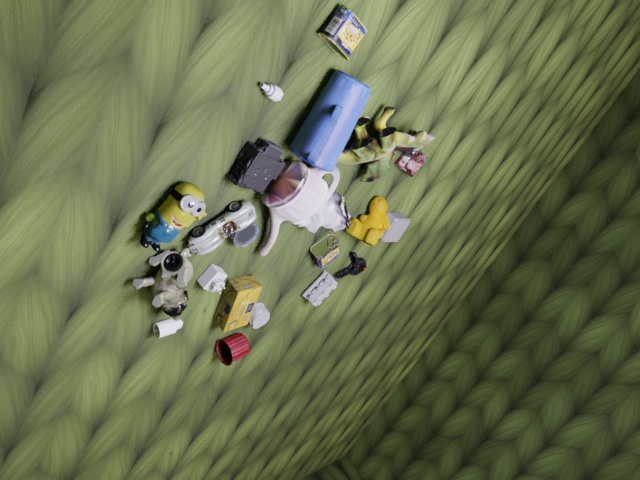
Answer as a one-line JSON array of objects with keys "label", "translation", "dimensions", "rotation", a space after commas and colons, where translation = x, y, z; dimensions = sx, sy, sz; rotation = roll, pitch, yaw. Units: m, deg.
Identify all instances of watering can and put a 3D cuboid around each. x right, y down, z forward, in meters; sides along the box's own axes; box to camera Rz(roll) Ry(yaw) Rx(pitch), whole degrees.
[{"label": "watering can", "translation": [-0.089, -0.095, 1.448], "dimensions": [0.346, 0.106, 0.221], "rotation": [-44, 148, 6]}]

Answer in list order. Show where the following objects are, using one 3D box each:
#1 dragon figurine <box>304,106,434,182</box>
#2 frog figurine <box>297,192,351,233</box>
[{"label": "dragon figurine", "translation": [0.152, -0.248, 1.547], "dimensions": [0.411, 0.125, 0.237], "rotation": [-26, 144, -2]}, {"label": "frog figurine", "translation": [0.005, -0.081, 1.608], "dimensions": [0.159, 0.125, 0.135], "rotation": [-10, 158, 10]}]
